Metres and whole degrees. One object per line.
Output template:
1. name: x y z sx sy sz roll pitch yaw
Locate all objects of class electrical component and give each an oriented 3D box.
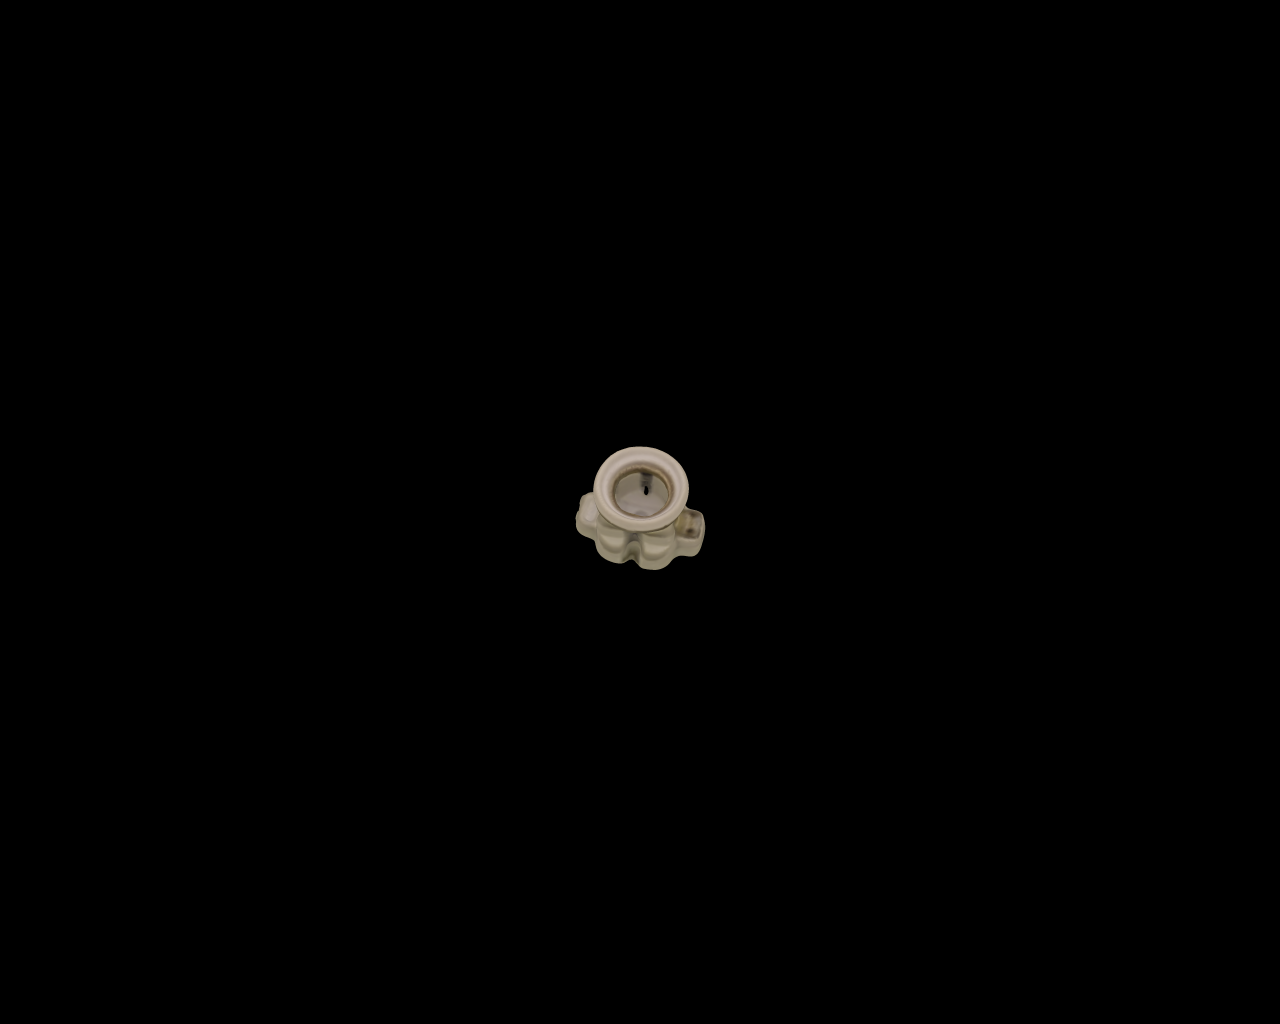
1. electrical component: 0.001 -0.003 0.650 0.078 0.058 0.056 11 -29 7
